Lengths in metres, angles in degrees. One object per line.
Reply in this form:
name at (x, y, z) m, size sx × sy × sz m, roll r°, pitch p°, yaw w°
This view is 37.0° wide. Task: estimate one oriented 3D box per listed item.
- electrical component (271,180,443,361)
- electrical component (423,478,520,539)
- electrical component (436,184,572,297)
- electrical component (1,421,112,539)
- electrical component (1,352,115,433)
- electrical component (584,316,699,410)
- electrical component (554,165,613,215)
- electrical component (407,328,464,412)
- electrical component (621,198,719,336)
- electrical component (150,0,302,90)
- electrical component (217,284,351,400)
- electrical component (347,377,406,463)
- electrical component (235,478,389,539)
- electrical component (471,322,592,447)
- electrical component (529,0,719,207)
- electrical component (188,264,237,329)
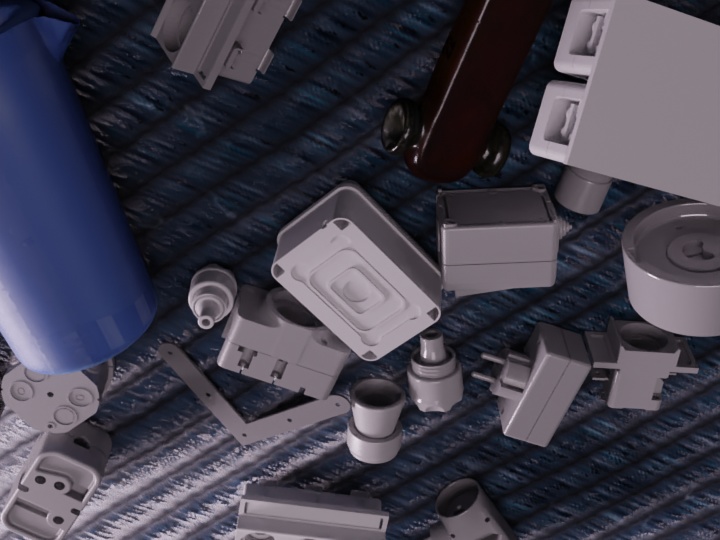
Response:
electrical component at (0.000, 0.000, 0.782) m, size 0.078 × 0.057 × 0.113 m, roll -35°, pitch 114°, yaw 26°
electrical component at (0.086, 0.227, 0.922) m, size 0.079 × 0.043 × 0.077 m, roll -28°, pitch 116°, yaw 14°
electrical component at (0.104, -0.021, 0.773) m, size 0.096 × 0.061 × 0.061 m, roll -2°, pitch 120°, yaw 1°
electrical component at (-0.246, 0.167, 0.876) m, size 0.054 × 0.059 × 0.095 m, roll 29°, pitch 115°, yaw -16°
electrical component at (-0.234, 0.082, 0.834) m, size 0.080 × 0.051 × 0.080 m, roll 0°, pitch 119°, yaw 0°
electrical component at (0.216, 0.074, 0.839) m, size 0.081 × 0.042 × 0.063 m, roll 4°, pitch 122°, yaw -1°
electrical component at (0.163, -0.072, 0.758) m, size 0.044 × 0.044 × 0.065 m, roll 13°, pitch 123°, yaw -8°
electrical component at (0.058, 0.076, 0.838) m, size 0.043 × 0.043 × 0.062 m, roll -6°, pitch 118°, yaw 3°
electrical component at (0.242, 0.003, 0.765) m, size 0.108 × 0.108 × 0.060 m, roll -7°, pitch 125°, yaw 4°
electrical component at (-0.074, -0.182, 0.677) m, size 0.063 × 0.078 × 0.121 m, roll 9°, pitch 123°, yaw -40°
electrical component at (-0.055, 0.051, 0.818) m, size 0.089 × 0.050 × 0.055 m, roll 20°, pitch 117°, yaw -12°
electrical component at (0.013, 0.120, 0.861) m, size 0.045 × 0.045 × 0.055 m, roll 2°, pitch 120°, yaw -2°
electrical component at (-0.043, 0.219, 0.904) m, size 0.121 × 0.063 × 0.078 m, roll 8°, pitch 119°, yaw -5°
electrical component at (0.126, 0.084, 0.840) m, size 0.076 × 0.047 × 0.083 m, roll 18°, pitch 117°, yaw -10°
electrical component at (0.212, -0.102, 0.698) m, size 0.186 × 0.060 × 0.105 m, roll 12°, pitch 99°, yaw -22°
electrical component at (-0.110, 0.023, 0.795) m, size 0.035 × 0.061 × 0.035 m, roll 0°, pitch 119°, yaw 0°
